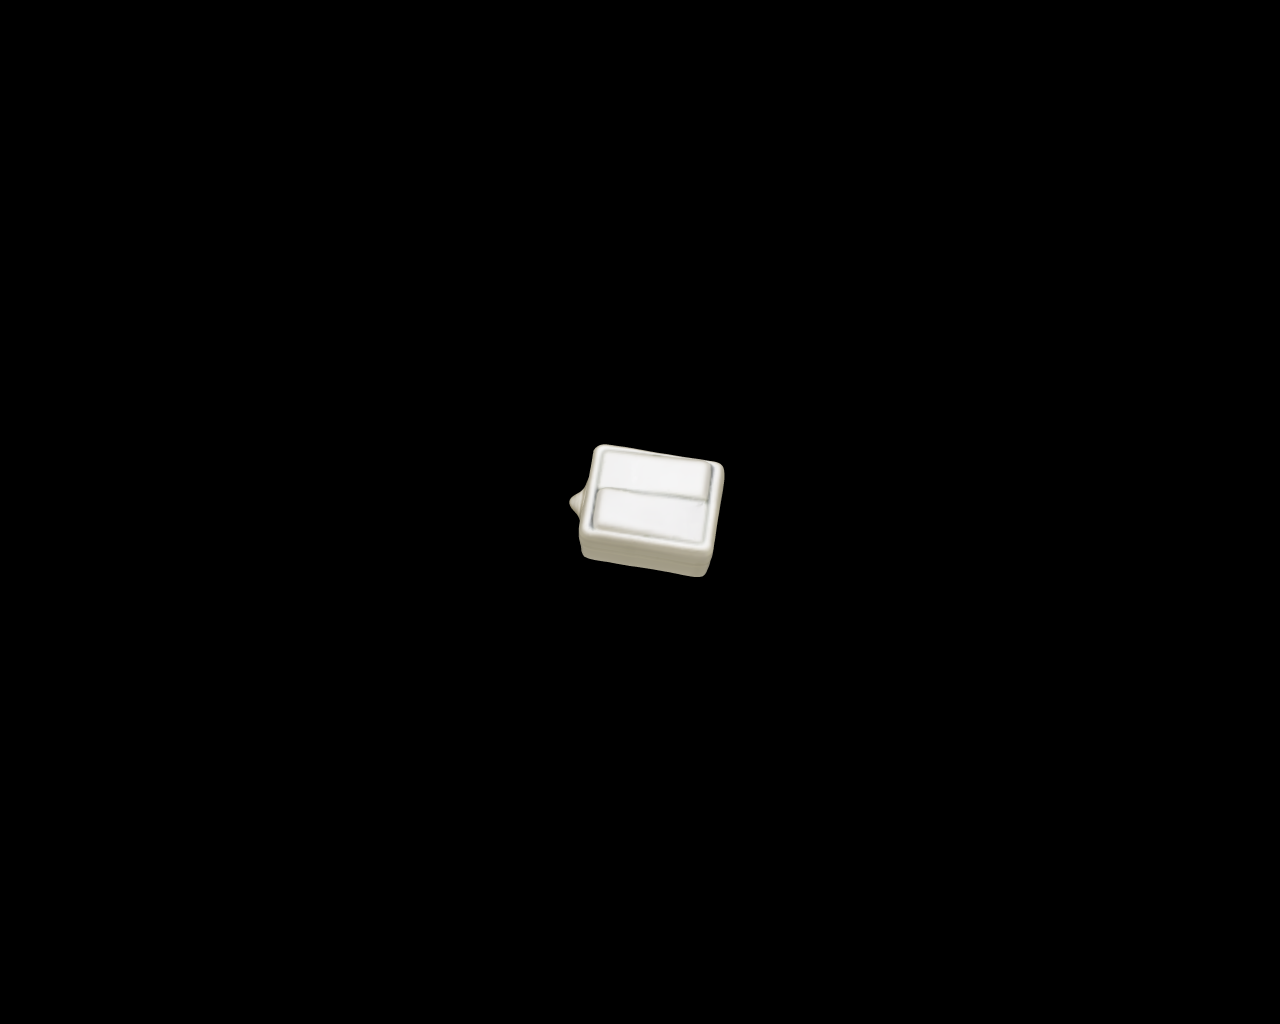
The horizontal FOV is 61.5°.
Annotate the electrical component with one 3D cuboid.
[{"bbox_3d":[0.001,-0.003,0.650,0.096,0.062,0.061,10,-19,3],"label":"electrical component"}]
